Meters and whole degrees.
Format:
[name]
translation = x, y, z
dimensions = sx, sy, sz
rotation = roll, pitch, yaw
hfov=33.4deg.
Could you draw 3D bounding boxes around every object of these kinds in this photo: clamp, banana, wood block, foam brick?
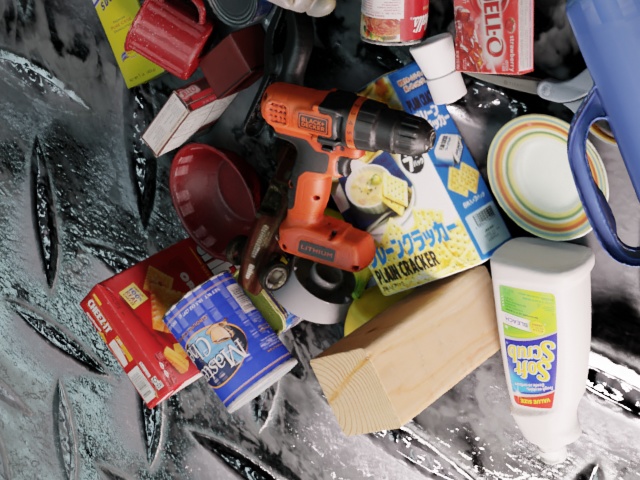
[clamp]
translation = -0.045, -0.186, 1.184
dimensions = 0.120, 0.039, 0.171
rotation = 4, 86, 51
[banana]
translation = 0.009, -0.006, 1.251
dimensions = 0.198, 0.069, 0.037
rotation = 39, 152, 43
[wood block]
translation = 0.101, 0.113, 1.120
dimensions = 0.091, 0.205, 0.090
rotation = -21, 97, 50
[foam brick]
translation = -0.095, -0.209, 1.250
dimensions = 0.078, 0.052, 0.051
rotation = -30, 90, 49

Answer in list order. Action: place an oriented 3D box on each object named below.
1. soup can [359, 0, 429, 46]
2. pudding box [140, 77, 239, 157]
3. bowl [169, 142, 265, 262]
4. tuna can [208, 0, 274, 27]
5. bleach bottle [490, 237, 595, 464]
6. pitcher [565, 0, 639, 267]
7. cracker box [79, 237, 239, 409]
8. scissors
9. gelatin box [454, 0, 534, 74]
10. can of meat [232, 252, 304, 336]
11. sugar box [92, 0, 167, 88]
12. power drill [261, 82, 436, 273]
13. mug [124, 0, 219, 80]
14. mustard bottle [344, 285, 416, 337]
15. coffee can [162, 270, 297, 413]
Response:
[soup can]
translation = 0.073, -0.248, 1.041
dimensions = 0.069, 0.068, 0.102
rotation = 20, 122, 37
[pudding box]
translation = -0.160, -0.157, 1.317
dimensions = 0.039, 0.089, 0.114
rotation = 53, 139, 7
[bowl]
translation = -0.119, -0.056, 1.361
dimensions = 0.162, 0.055, 0.162
rotation = 24, 128, 35
[tuna can]
translation = -0.091, -0.288, 1.214
dimensions = 0.086, 0.033, 0.086
rotation = 24, 128, 35
[bleach bottle]
translation = 0.237, 0.124, 1.100
dimensions = 0.103, 0.068, 0.251
rotation = 12, 123, 41
[pitcher]
translation = 0.284, -0.103, 0.863
dimensions = 0.145, 0.149, 0.243
rotation = -23, 92, 60
[cracker box]
translation = -0.176, 0.093, 1.384
dimensions = 0.164, 0.213, 0.072
rotation = 55, 137, 6
[scissors]
translation = 0.224, -0.153, 0.986
dimensions = 0.202, 0.016, 0.096
rotation = 35, 132, 27
[gelatin box]
translation = 0.162, -0.202, 1.000
dimensions = 0.073, 0.030, 0.089
rotation = 12, 111, 43
[can of meat]
translation = -0.052, 0.063, 1.340
dimensions = 0.102, 0.083, 0.058
rotation = 52, 139, 8
[sugar box]
translation = -0.241, -0.290, 1.356
dimensions = 0.094, 0.048, 0.176
rotation = -13, 104, 48
[power drill]
translation = 0.025, -0.062, 1.095
dimensions = 0.185, 0.057, 0.188
rotation = 17, 124, 22
[mug]
translation = -0.169, -0.251, 1.256
dimensions = 0.081, 0.093, 0.117
rotation = 31, 135, -2
[mustard bottle]
translation = 0.061, 0.139, 1.259
dimensions = 0.058, 0.096, 0.192
rotation = 42, 137, 32
[coffee can]
translation = -0.109, 0.122, 1.287
dimensions = 0.140, 0.102, 0.103
rotation = 52, 139, 8
